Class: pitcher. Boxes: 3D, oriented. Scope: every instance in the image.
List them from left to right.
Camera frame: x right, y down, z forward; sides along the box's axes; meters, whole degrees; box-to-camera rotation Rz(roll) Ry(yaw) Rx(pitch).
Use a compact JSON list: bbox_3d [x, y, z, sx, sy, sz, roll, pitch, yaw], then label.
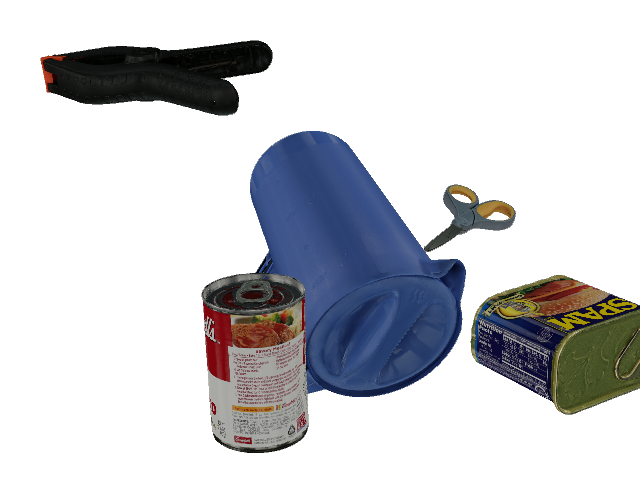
[{"bbox_3d":[0.009,0.016,0.934,0.149,0.145,0.243,-3,38,-20],"label":"pitcher"}]

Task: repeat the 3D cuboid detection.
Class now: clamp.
[{"bbox_3d":[-0.120,-0.127,0.799,0.172,0.039,0.120,9,22,17],"label":"clamp"}]

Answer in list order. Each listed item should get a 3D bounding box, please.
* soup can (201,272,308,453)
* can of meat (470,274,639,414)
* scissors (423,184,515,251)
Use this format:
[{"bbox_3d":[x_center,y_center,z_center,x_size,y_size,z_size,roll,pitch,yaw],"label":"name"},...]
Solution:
[{"bbox_3d":[-0.042,0.080,0.709,0.068,0.102,0.068,-2,19,0],"label":"soup can"},{"bbox_3d":[0.163,0.065,0.710,0.101,0.057,0.084,-13,22,-31],"label":"can of meat"},{"bbox_3d":[0.148,-0.028,1.215,0.201,0.016,0.096,-13,40,-46],"label":"scissors"}]
